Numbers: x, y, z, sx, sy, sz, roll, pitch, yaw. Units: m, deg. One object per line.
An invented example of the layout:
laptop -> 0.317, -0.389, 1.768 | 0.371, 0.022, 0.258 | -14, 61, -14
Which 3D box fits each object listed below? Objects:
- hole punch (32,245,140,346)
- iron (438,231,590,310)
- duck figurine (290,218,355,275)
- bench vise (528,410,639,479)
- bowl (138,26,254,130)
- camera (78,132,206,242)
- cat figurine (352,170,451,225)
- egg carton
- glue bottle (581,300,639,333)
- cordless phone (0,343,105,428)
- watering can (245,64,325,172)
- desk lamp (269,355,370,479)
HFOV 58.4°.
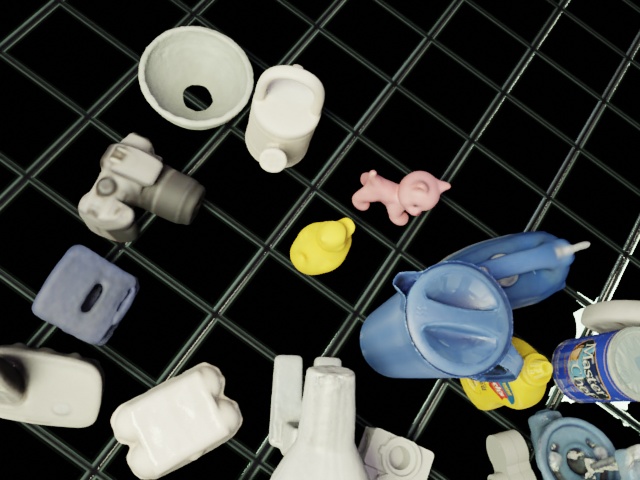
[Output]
hole punch -> -0.299, 0.073, 0.747 | 0.101, 0.091, 0.109 | 27, 70, -3
iron -> 0.266, 0.048, 0.854 | 0.259, 0.141, 0.118 | -13, 77, -16
duck figurine -> 0.008, 0.003, 0.839 | 0.105, 0.086, 0.077 | -33, 83, -19
bench vise -> 0.369, 0.330, 0.752 | 0.122, 0.219, 0.207 | -19, 79, -17
bowl -> -0.187, -0.233, 0.871 | 0.167, 0.074, 0.167 | 4, 73, -12
camera -> -0.239, -0.064, 0.795 | 0.137, 0.100, 0.143 | 25, 70, -4
cat figurine -> 0.126, -0.076, 0.872 | 0.128, 0.117, 0.067 | 19, 71, -6
egg carton -> -0.182, 0.233, 0.737 | 0.150, 0.069, 0.107 | -27, 81, -18
glue bottle -> 0.478, 0.115, 0.865 | 0.078, 0.173, 0.037 | 27, 70, -3
cordless phone -> -0.333, 0.166, 0.662 | 0.148, 0.185, 0.094 | 9, 72, -10
watering can -> -0.048, -0.178, 0.822 | 0.101, 0.194, 0.173 | -6, 75, -14
desk lamp -> -0.006, 0.236, 0.699 | 0.118, 0.213, 0.203 | 5, 73, -11
